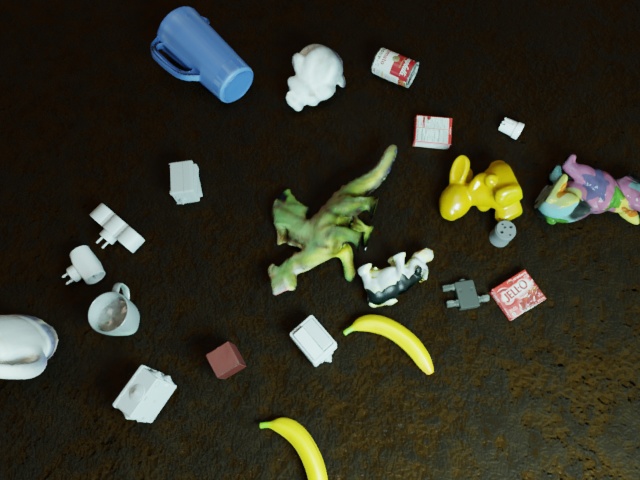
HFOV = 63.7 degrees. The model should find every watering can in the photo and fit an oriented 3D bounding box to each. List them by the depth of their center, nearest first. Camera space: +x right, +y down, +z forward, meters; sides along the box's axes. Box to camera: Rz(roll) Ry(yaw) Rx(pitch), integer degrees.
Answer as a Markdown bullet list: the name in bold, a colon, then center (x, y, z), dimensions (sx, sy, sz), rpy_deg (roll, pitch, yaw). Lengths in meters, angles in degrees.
- **watering can**: center (-0.673, 0.190, 0.996), dimensions (0.348, 0.224, 0.104), rpy_deg (17, 90, 9)

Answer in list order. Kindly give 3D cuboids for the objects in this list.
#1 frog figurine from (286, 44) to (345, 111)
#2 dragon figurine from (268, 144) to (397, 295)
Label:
- **frog figurine**: center (-0.024, -0.398, 1.259), dimensions (0.161, 0.121, 0.137), rpy_deg (-38, 92, -23)
- **dragon figurine**: center (0.003, -0.057, 1.135), dimensions (0.243, 0.120, 0.417), rpy_deg (15, 68, 16)
